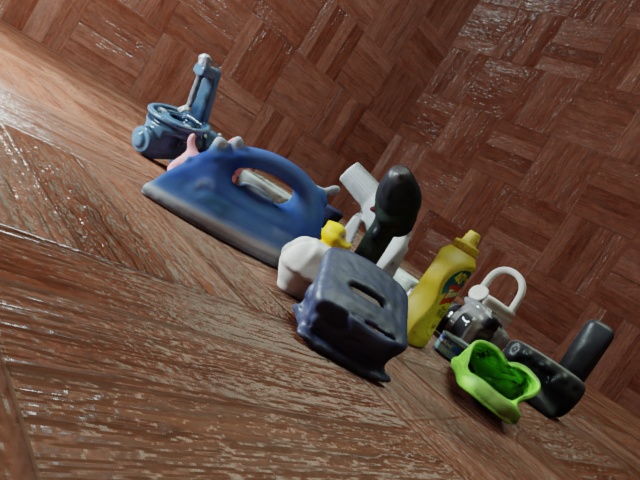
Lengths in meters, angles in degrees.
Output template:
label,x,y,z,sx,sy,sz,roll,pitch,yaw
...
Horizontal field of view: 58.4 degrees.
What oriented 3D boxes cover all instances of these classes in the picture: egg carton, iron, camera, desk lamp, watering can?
label,x,y,z,sx,sy,sz,roll,pitch,yaw
egg carton,0.016,0.054,0.710,0.150,0.069,0.107,31,5,-7
iron,-0.093,-0.065,0.784,0.259,0.141,0.118,29,6,-31
camera,0.281,0.160,1.113,0.144,0.101,0.136,28,7,-41
desk lamp,0.080,-0.052,1.294,0.203,0.213,0.118,32,5,1
watering can,0.364,0.145,1.223,0.100,0.194,0.173,34,5,20

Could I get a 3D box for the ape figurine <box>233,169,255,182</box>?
label,x,y,z,sx,sy,sz,roll,pitch,yaw
ape figurine,-0.173,-0.137,1.274,0.077,0.092,0.076,34,5,24

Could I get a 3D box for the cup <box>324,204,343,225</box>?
label,x,y,z,sx,sy,sz,roll,pitch,yaw
cup,-0.007,-0.054,1.461,0.092,0.095,0.117,29,6,-30

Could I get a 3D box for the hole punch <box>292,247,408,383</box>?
label,x,y,z,sx,sy,sz,roll,pitch,yaw
hole punch,0.038,0.070,0.563,0.109,0.091,0.101,31,5,-11

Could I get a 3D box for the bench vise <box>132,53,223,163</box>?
label,x,y,z,sx,sy,sz,roll,pitch,yaw
bench vise,-0.249,-0.244,1.112,0.121,0.219,0.208,33,5,6

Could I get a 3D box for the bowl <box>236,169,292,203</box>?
label,x,y,z,sx,sy,sz,roll,pitch,yaw
bowl,-0.113,-0.080,1.190,0.167,0.074,0.167,32,5,-3

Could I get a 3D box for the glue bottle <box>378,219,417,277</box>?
label,x,y,z,sx,sy,sz,roll,pitch,yaw
glue bottle,0.147,0.028,1.156,0.037,0.173,0.078,35,6,31

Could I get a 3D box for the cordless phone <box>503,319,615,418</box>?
label,x,y,z,sx,sy,sz,roll,pitch,yaw
cordless phone,0.412,0.204,1.009,0.147,0.185,0.094,34,5,21

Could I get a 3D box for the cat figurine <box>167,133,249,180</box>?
label,x,y,z,sx,sy,sz,roll,pitch,yaw
cat figurine,-0.196,-0.144,1.054,0.128,0.117,0.067,31,5,-14

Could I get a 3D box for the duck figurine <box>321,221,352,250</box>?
label,x,y,z,sx,sy,sz,roll,pitch,yaw
duck figurine,0.010,0.004,1.059,0.104,0.086,0.077,32,5,-6

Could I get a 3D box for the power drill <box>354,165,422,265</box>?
label,x,y,z,sx,sy,sz,roll,pitch,yaw
power drill,0.081,-0.001,0.841,0.075,0.208,0.230,33,5,12
